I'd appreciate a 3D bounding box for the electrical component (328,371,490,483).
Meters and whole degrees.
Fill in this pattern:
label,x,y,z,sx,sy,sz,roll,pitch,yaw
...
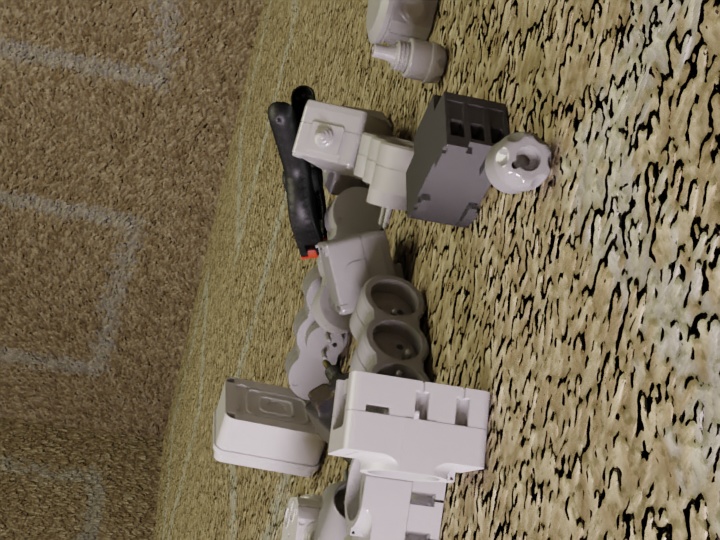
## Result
label,x,y,z,sx,sy,sz,roll,pitch,yaw
electrical component,0.030,0.100,0.669,0.050,0.089,0.055,137,142,-70

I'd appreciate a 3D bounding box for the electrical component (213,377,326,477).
label,x,y,z,sx,sy,sz,roll,pitch,yaw
electrical component,-0.094,0.164,1.121,0.078,0.113,0.057,-103,29,-61

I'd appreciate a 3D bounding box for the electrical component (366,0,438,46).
label,x,y,z,sx,sy,sz,roll,pitch,yaw
electrical component,0.039,-0.246,0.998,0.080,0.051,0.080,-170,90,-77

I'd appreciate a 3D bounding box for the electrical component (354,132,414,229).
label,x,y,z,sx,sy,sz,roll,pitch,yaw
electrical component,0.027,-0.071,0.905,0.138,0.052,0.073,-129,50,-75

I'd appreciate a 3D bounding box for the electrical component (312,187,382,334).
label,x,y,z,sx,sy,sz,roll,pitch,yaw
electrical component,-0.007,-0.012,1.011,0.074,0.052,0.138,146,133,-72

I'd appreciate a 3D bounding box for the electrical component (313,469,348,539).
label,x,y,z,sx,sy,sz,roll,pitch,yaw
electrical component,-0.012,0.200,0.879,0.079,0.044,0.077,-95,20,-51

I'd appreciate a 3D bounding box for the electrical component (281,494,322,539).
label,x,y,z,sx,sy,sz,roll,pitch,yaw
electrical component,-0.039,0.239,0.957,0.080,0.051,0.080,-170,90,-78

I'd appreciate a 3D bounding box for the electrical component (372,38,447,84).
label,x,y,z,sx,sy,sz,roll,pitch,yaw
electrical component,0.041,-0.180,0.911,0.035,0.061,0.035,-170,90,-78

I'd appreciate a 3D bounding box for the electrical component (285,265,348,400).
label,x,y,z,sx,sy,sz,roll,pitch,yaw
electrical component,-0.038,0.068,1.085,0.073,0.052,0.138,-120,42,-71

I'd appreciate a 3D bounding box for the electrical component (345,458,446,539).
label,x,y,z,sx,sy,sz,roll,pitch,yaw
electrical component,0.023,0.152,0.735,0.050,0.056,0.089,159,121,-76

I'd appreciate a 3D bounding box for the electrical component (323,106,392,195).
label,x,y,z,sx,sy,sz,roll,pitch,yaw
electrical component,0.001,-0.109,1.068,0.075,0.047,0.083,-118,39,-57

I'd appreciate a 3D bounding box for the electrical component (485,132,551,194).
label,x,y,z,sx,sy,sz,roll,pitch,yaw
electrical component,0.092,-0.063,0.652,0.061,0.035,0.035,162,117,-78

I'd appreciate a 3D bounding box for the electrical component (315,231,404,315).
label,x,y,z,sx,sy,sz,roll,pitch,yaw
electrical component,0.000,0.000,0.932,0.096,0.061,0.061,-168,64,-82

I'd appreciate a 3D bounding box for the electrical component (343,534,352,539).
label,x,y,z,sx,sy,sz,roll,pitch,yaw
electrical component,0.006,0.240,0.772,0.077,0.043,0.079,-105,27,-62

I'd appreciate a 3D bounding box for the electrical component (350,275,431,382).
label,x,y,z,sx,sy,sz,roll,pitch,yaw
electrical component,0.018,0.077,0.828,0.138,0.052,0.073,-93,18,-45

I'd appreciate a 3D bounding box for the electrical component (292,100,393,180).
label,x,y,z,sx,sy,sz,roll,pitch,yaw
electrical component,-0.016,-0.122,0.991,0.096,0.062,0.061,19,-94,-69
